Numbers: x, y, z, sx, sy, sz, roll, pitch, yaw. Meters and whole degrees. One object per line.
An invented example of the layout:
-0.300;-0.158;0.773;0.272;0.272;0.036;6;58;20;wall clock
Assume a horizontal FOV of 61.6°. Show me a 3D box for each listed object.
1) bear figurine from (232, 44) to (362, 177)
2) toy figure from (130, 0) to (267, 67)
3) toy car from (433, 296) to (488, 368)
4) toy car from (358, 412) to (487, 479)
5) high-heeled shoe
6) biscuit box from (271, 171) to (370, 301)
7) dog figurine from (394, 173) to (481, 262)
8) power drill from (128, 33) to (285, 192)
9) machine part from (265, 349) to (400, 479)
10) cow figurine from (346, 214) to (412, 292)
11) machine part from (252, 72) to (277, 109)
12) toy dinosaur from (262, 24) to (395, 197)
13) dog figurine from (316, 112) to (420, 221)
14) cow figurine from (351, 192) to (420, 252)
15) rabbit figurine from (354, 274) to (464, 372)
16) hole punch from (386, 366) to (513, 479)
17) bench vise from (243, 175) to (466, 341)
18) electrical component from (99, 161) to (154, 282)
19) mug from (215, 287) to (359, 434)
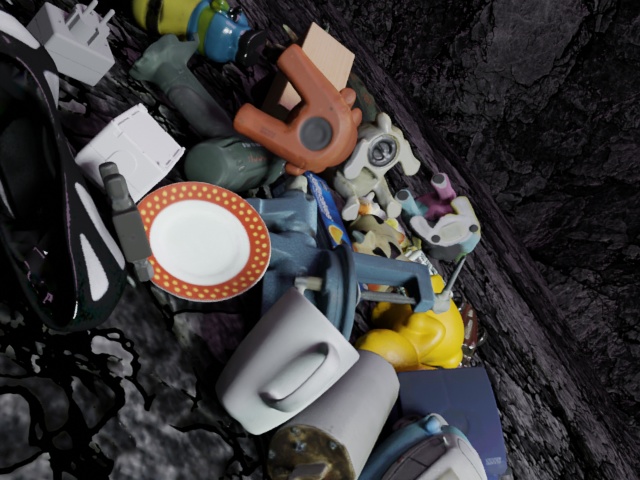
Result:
-0.011;-0.146;0.661;0.132;0.120;0.196;39;13;-6;bear figurine
-0.164;-0.290;0.714;0.180;0.082;0.089;29;9;10;toy figure
0.211;0.172;0.820;0.089;0.053;0.202;51;47;-17;toy car
0.090;0.221;0.471;0.162;0.103;0.109;-22;77;-31;toy car
-0.205;-0.057;0.340;0.248;0.086;0.145;61;4;-24;high-heeled shoe
-0.001;-0.002;0.717;0.059;0.063;0.203;27;35;-50;biscuit box
0.219;-0.020;1.005;0.192;0.108;0.219;60;1;25;dog figurine
-0.129;-0.152;0.677;0.207;0.086;0.232;58;24;-9;power drill
0.019;0.166;0.500;0.079;0.079;0.243;55;23;3;machine part
0.076;0.019;0.803;0.127;0.085;0.195;35;21;-16;cow figurine
-0.042;-0.216;0.951;0.179;0.056;0.179;43;26;-27;machine part
0.049;-0.263;1.045;0.405;0.131;0.192;53;3;16;toy dinosaur
0.052;-0.136;0.837;0.121;0.172;0.191;6;28;-28;dog figurine
0.104;-0.030;0.953;0.167;0.068;0.098;46;17;-30;cow figurine
0.110;0.145;0.702;0.173;0.122;0.162;-14;79;-51;rabbit figurine
0.136;0.202;0.583;0.142;0.092;0.116;-1;38;-9;hole punch
0.023;0.035;0.579;0.241;0.128;0.224;8;47;-12;bench vise
-0.157;-0.014;0.436;0.063;0.021;0.093;39;-36;55;electrical component
-0.028;0.107;0.432;0.080;0.107;0.110;48;-6;-23;mug
